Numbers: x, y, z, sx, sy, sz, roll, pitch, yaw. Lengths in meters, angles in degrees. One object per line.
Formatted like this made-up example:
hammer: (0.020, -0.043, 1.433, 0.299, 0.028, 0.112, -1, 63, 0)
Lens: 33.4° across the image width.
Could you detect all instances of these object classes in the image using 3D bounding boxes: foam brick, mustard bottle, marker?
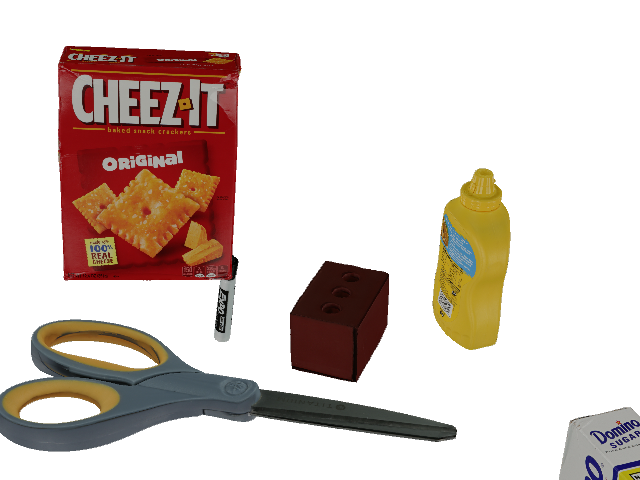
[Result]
foam brick: (0.015, 0.059, 0.791, 0.053, 0.051, 0.078, 10, 33, 17)
mustard bottle: (0.157, 0.012, 1.096, 0.058, 0.192, 0.096, -9, 36, -15)
marker: (-0.107, 0.065, 1.206, 0.020, 0.121, 0.020, 6, 37, -5)

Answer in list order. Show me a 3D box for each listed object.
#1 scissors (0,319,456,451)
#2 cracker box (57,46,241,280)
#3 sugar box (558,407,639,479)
scissors: (-0.052, 0.076, 0.457, 0.202, 0.016, 0.096, 15, 30, 24)
cracker box: (-0.161, -0.068, 1.007, 0.164, 0.214, 0.072, 1, 24, -7)
sugar box: (0.173, 0.167, 0.502, 0.048, 0.093, 0.176, -9, 28, -21)
